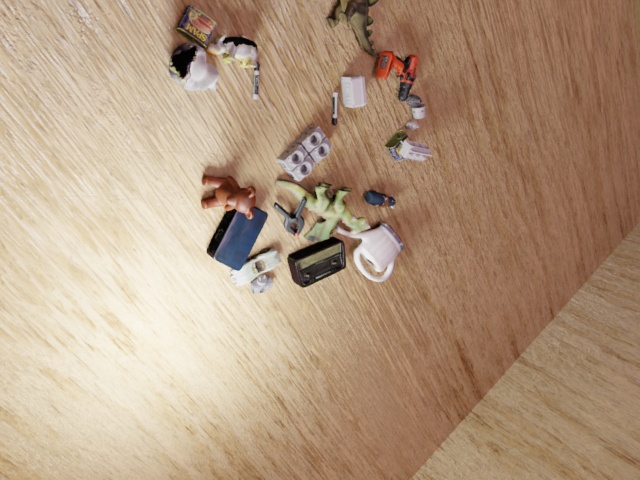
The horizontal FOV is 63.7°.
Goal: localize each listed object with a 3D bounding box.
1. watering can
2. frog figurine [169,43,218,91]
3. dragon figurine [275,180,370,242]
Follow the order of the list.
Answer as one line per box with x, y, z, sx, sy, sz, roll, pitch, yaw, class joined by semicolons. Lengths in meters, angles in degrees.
0.218;0.014;2.135;0.226;0.104;0.343;-44;114;-16;watering can
-0.380;-0.524;1.577;0.160;0.123;0.137;-7;104;-70;frog figurine
0.006;-0.099;1.961;0.410;0.124;0.239;6;108;-19;dragon figurine
